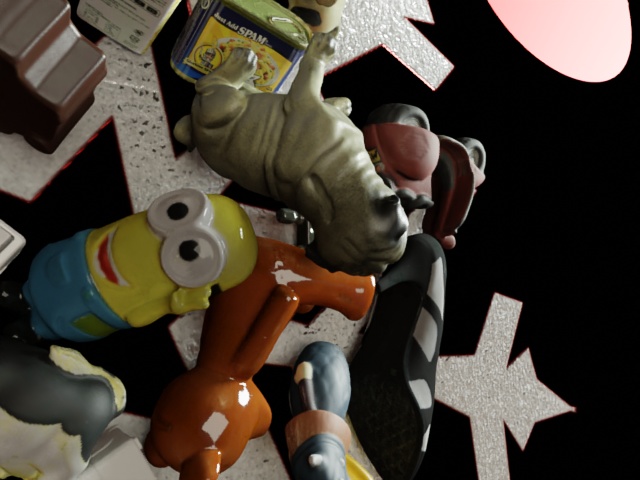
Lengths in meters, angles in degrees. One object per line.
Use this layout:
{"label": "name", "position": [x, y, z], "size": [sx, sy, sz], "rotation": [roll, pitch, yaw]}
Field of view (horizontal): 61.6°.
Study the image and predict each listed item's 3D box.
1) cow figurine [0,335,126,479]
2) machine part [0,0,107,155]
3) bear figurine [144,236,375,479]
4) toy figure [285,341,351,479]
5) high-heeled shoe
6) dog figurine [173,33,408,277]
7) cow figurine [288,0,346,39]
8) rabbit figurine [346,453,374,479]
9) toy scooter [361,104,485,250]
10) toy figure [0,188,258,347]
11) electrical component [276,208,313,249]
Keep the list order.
{"label": "cow figurine", "position": [-0.208, 0.087, 0.318], "size": [0.167, 0.068, 0.098], "rotation": [38, 91, -22]}
{"label": "machine part", "position": [-0.222, -0.129, 0.332], "size": [0.179, 0.179, 0.056], "rotation": [37, 67, -23]}
{"label": "bear figurine", "position": [-0.053, 0.100, 0.434], "size": [0.132, 0.120, 0.196], "rotation": [23, 73, -32]}
{"label": "toy figure", "position": [0.001, 0.153, 0.453], "size": [0.064, 0.057, 0.154], "rotation": [24, 30, -12]}
{"label": "high-heeled shoe", "position": [0.095, 0.120, 0.564], "size": [0.145, 0.086, 0.248], "rotation": [-17, 108, -55]}
{"label": "dog figurine", "position": [-0.030, -0.050, 0.431], "size": [0.121, 0.172, 0.190], "rotation": [48, 27, -55]}
{"label": "cow figurine", "position": [-0.003, -0.271, 0.498], "size": [0.086, 0.194, 0.127], "rotation": [12, 49, 5]}
{"label": "rabbit figurine", "position": [0.018, 0.264, 0.438], "size": [0.173, 0.162, 0.121], "rotation": [-7, 124, 0]}
{"label": "toy scooter", "position": [0.117, -0.064, 0.596], "size": [0.184, 0.075, 0.135], "rotation": [14, 79, -34]}
{"label": "toy figure", "position": [-0.132, 0.020, 0.379], "size": [0.180, 0.089, 0.082], "rotation": [-23, 99, 11]}
{"label": "electrical component", "position": [-0.001, -0.002, 0.539], "size": [0.094, 0.021, 0.063], "rotation": [6, 79, -31]}
